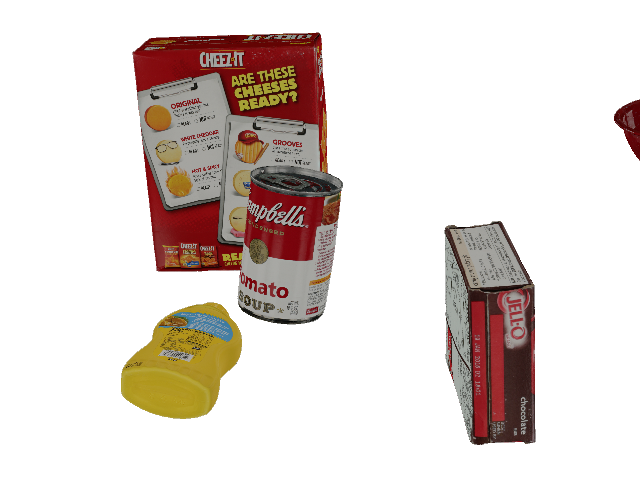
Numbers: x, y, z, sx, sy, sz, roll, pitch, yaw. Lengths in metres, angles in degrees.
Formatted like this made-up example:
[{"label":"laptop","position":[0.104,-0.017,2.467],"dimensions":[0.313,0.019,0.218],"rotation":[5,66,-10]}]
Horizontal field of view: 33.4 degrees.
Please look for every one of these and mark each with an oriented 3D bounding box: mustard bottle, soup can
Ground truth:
[{"label":"mustard bottle","position":[-0.136,0.116,1.139],"dimensions":[0.096,0.058,0.191],"rotation":[9,24,9]},{"label":"soup can","position":[-0.024,0.002,0.787],"dimensions":[0.068,0.102,0.068],"rotation":[7,18,-3]}]

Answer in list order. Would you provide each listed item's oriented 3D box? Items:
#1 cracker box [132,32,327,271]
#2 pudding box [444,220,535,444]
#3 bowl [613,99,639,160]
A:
[{"label":"cracker box","position":[-0.076,-0.080,0.987],"dimensions":[0.164,0.214,0.072],"rotation":[-1,23,5]},{"label":"pudding box","position":[0.093,0.048,0.594],"dimensions":[0.039,0.090,0.113],"rotation":[-3,18,0]},{"label":"bowl","position":[0.350,-0.089,0.971],"dimensions":[0.162,0.055,0.162],"rotation":[-5,22,2]}]
